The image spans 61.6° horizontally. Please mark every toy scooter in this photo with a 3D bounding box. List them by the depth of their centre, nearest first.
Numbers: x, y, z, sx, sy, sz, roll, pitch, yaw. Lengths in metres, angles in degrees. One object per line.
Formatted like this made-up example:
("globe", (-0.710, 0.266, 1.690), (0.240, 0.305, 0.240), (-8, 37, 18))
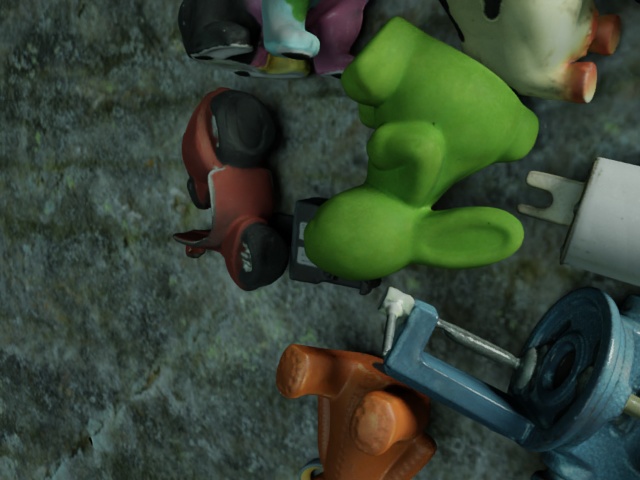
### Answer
("toy scooter", (-0.094, -0.041, 0.502), (0.135, 0.075, 0.183), (-14, 84, 48))

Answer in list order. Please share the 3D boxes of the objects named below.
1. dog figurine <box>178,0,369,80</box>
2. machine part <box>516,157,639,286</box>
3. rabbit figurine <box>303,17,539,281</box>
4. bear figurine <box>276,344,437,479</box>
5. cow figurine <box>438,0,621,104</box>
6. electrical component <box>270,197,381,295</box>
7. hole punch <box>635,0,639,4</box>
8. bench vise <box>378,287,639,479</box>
("dog figurine", (-0.014, -0.239, 0.412), (0.192, 0.108, 0.219), (14, 97, 35))
("machine part", (0.249, 0.005, 0.337), (0.243, 0.079, 0.079), (19, 107, 21))
("rabbit figurine", (0.065, -0.039, 0.393), (0.159, 0.121, 0.170), (33, 94, 2))
("bear figurine", (0.014, 0.196, 0.451), (0.120, 0.132, 0.195), (27, 96, 38))
("cow figurine", (0.101, -0.171, 0.330), (0.127, 0.194, 0.085), (12, 68, 41))
("electrical component", (-0.001, -0.001, 0.478), (0.119, 0.048, 0.074), (14, 104, 22))
("hole punch", (0.222, -0.191, 0.279), (0.116, 0.092, 0.142), (-17, 78, 64))
("bench vise", (0.140, 0.116, 0.375), (0.241, 0.129, 0.223), (27, 103, 2))
